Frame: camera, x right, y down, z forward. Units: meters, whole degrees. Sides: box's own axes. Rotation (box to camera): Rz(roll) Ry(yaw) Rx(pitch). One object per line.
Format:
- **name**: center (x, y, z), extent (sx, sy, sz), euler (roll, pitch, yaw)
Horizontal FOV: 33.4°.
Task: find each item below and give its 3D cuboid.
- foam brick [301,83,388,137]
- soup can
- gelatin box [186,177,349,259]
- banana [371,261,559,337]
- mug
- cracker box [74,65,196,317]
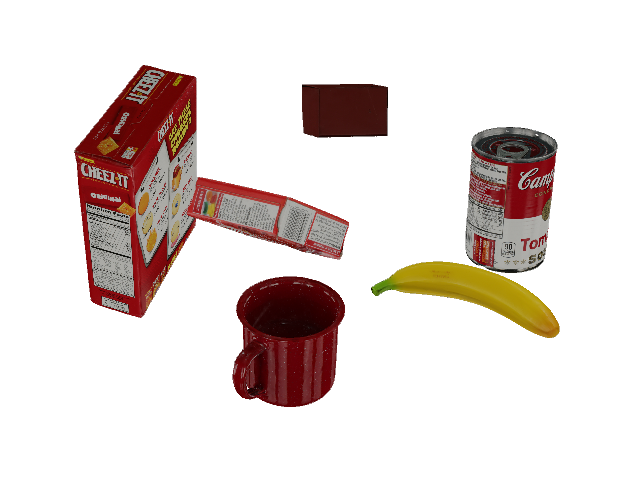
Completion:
- **foam brick**: center (0.025, -0.134, 1.097), extent (0.078, 0.051, 0.053), euler (-3, 13, -18)
- **soup can**: center (0.154, -0.033, 0.872), extent (0.068, 0.102, 0.068), euler (0, 27, 0)
- **gelatin box**: center (-0.033, -0.014, 0.713), extent (0.073, 0.030, 0.089), euler (15, -3, 30)
- **banana**: center (0.155, 0.056, 1.098), extent (0.198, 0.069, 0.037), euler (11, -40, 24)
- **mug**: center (-0.033, 0.096, 0.924), extent (0.093, 0.081, 0.117), euler (22, 38, 28)
- **cracker box**: center (-0.191, -0.052, 1.135), extent (0.072, 0.214, 0.164), euler (14, 44, 10)
